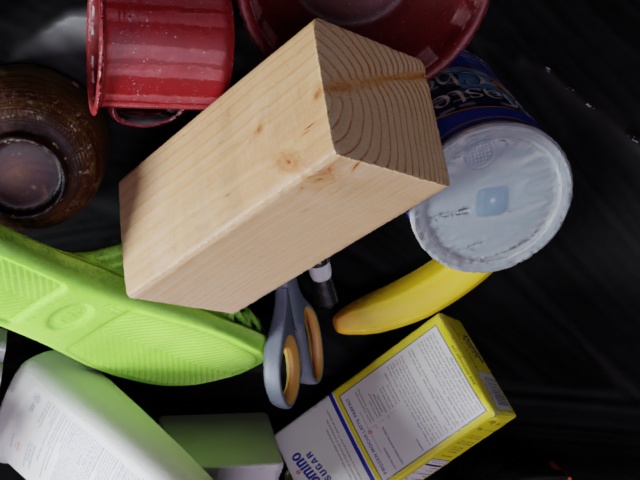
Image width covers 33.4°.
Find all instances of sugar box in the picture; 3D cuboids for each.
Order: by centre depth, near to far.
[{"bbox_3d":[0.055,0.146,0.833,0.176,0.093,0.048,-39,149,21],"label":"sugar box"}]

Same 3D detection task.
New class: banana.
[{"bbox_3d":[0.097,0.014,0.809,0.069,0.037,0.198,38,107,-22],"label":"banana"}]

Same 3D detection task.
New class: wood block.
[{"bbox_3d":[-0.032,-0.036,0.662,0.090,0.090,0.207,13,147,-39],"label":"wood block"}]

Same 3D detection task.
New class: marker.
[{"bbox_3d":[-0.005,0.001,0.790,0.020,0.020,0.121,-15,122,-3],"label":"marker"}]

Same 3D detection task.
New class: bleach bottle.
[{"bbox_3d":[-0.125,0.186,0.752,0.067,0.251,0.103,-14,134,-55],"label":"bleach bottle"}]

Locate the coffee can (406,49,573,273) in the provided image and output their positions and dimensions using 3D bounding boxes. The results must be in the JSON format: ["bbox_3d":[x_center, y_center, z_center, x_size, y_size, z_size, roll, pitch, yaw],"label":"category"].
[{"bbox_3d":[0.093,-0.057,0.705,0.102,0.140,0.103,-5,120,-9],"label":"coffee can"}]

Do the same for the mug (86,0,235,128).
[{"bbox_3d":[-0.103,-0.114,0.669,0.081,0.093,0.117,0,139,-17],"label":"mug"}]

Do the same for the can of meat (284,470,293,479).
[{"bbox_3d":[-0.012,0.255,0.889,0.057,0.102,0.084,14,118,-19],"label":"can of meat"}]

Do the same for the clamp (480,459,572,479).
[{"bbox_3d":[0.125,0.240,0.901,0.209,0.036,0.164,-31,135,-18],"label":"clamp"}]

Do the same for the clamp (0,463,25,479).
[{"bbox_3d":[-0.246,0.217,0.807,0.171,0.120,0.039,35,143,0],"label":"clamp"}]

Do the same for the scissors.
[{"bbox_3d":[-0.031,0.038,0.773,0.016,0.096,0.202,0,127,22],"label":"scissors"}]

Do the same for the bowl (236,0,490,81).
[{"bbox_3d":[0.025,-0.172,0.672,0.162,0.055,0.162,-3,117,-7],"label":"bowl"}]
